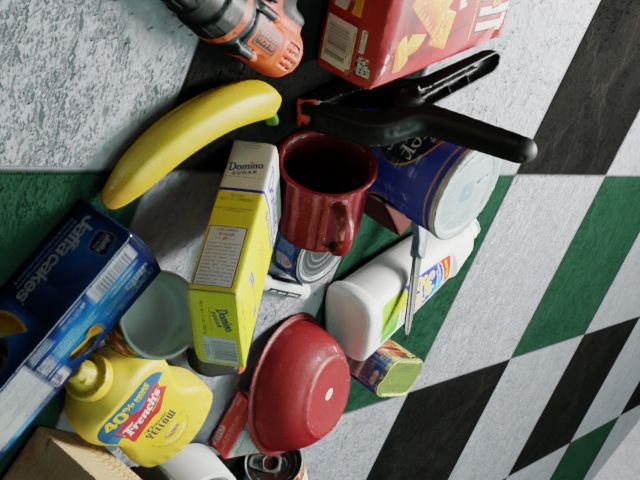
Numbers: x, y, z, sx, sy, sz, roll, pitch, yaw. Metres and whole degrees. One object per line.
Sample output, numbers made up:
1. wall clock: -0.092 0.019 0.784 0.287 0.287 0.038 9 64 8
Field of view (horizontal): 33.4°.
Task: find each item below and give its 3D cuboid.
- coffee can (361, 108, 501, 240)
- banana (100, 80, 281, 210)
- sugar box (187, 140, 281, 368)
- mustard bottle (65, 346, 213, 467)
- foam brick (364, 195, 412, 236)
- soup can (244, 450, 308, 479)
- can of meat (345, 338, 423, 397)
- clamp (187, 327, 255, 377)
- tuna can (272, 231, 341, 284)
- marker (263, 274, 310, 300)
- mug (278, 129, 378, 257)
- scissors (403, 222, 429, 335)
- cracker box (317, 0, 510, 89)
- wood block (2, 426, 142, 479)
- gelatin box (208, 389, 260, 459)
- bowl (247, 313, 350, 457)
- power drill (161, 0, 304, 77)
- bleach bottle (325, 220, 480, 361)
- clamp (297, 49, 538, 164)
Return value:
1. coffee can: 0.087 -0.077 1.025 0.102 0.140 0.103 -37 146 -31
2. banana: -0.092 -0.086 0.849 0.197 0.037 0.070 -31 141 -39
3. sugar box: -0.067 0.008 0.885 0.093 0.048 0.176 89 11 -47
4. mustard bottle: -0.169 0.139 0.939 0.096 0.058 0.191 -47 150 -4
5. foam brick: 0.072 -0.052 1.123 0.053 0.051 0.078 -51 151 -11
6. soup can: -0.049 0.285 1.264 0.068 0.069 0.102 -43 149 -24
7. can of meat: 0.066 0.145 1.281 0.102 0.084 0.057 13 108 -60
8. clamp: -0.094 0.074 1.009 0.120 0.039 0.171 -46 155 -8
9. tuna can: -0.007 0.001 1.073 0.086 0.034 0.086 -37 146 -31
10. marker: -0.046 0.045 1.073 0.020 0.020 0.121 -60 151 6
11. mug: 0.006 -0.035 0.978 0.093 0.117 0.081 -10 139 -18
12. scissors: 0.103 -0.004 1.184 0.096 0.016 0.201 43 58 -49
13. cracker box: 0.101 -0.241 0.952 0.213 0.072 0.164 -28 141 -43
14. wood block: -0.249 0.276 0.922 0.206 0.091 0.090 -56 153 -1
15. gelatin box: -0.075 0.200 1.177 0.089 0.030 0.073 10 111 -60
16. bowl: -0.013 0.164 1.161 0.161 0.055 0.162 -30 126 -54
17. power drill: -0.032 -0.224 0.782 0.188 0.057 0.184 -56 155 5
18. bleach bottle: 0.109 0.036 1.260 0.250 0.068 0.103 -37 145 -36
19. clamp: 0.086 -0.114 0.959 0.210 0.164 0.036 -7 130 -9
